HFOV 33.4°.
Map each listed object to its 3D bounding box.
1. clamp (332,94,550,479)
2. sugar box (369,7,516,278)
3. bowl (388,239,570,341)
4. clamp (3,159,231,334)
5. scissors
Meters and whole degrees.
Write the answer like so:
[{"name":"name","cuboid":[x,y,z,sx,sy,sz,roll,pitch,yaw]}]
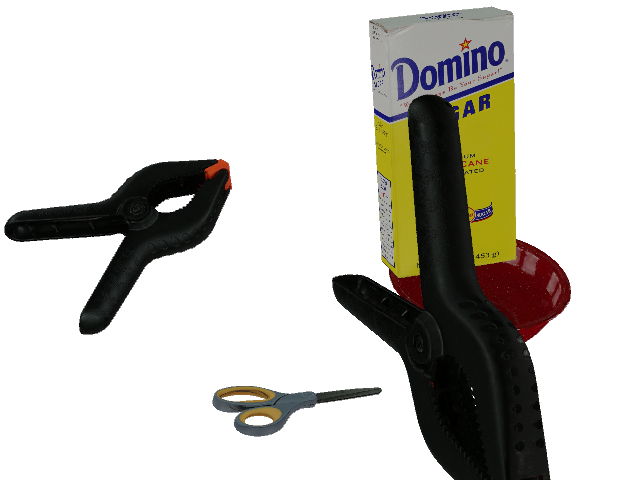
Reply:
[{"name":"clamp","cuboid":[0.066,0.041,0.543,0.036,0.165,0.210,-6,46,-22]},{"name":"sugar box","cuboid":[0.087,-0.068,0.742,0.093,0.176,0.048,-9,22,-12]},{"name":"bowl","cuboid":[0.139,0.053,0.960,0.162,0.055,0.162,3,32,-2]},{"name":"clamp","cuboid":[-0.146,-0.015,0.798,0.171,0.120,0.039,-40,-20,-28]},{"name":"scissors","cuboid":[-0.019,0.188,1.190,0.201,0.016,0.096,3,23,-12]}]
